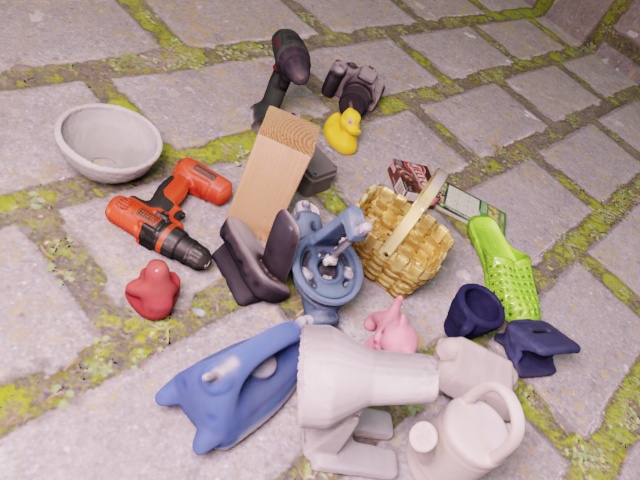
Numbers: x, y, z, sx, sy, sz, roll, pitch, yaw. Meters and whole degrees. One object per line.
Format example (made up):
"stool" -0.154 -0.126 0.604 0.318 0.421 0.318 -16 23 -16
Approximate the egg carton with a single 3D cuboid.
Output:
"egg carton" 0.247 0.224 0.920 0.150 0.069 0.107 26 42 -3

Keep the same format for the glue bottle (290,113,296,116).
"glue bottle" -0.078 -0.159 1.034 0.078 0.173 0.037 -20 61 -40

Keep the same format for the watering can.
"watering can" 0.197 0.263 0.762 0.173 0.194 0.100 -17 59 -39

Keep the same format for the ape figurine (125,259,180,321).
"ape figurine" -0.229 0.062 0.798 0.078 0.092 0.076 4 48 -26

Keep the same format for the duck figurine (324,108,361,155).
"duck figurine" 0.057 -0.252 1.262 0.078 0.086 0.104 -5 52 -32

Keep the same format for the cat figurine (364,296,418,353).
"cat figurine" 0.115 0.144 0.889 0.067 0.117 0.128 21 43 -9

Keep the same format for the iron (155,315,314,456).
"iron" -0.077 0.157 0.753 0.118 0.141 0.259 45 44 17

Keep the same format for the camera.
"camera" 0.078 -0.361 1.367 0.143 0.100 0.137 26 42 -4

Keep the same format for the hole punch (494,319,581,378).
"hole punch" 0.386 0.182 1.021 0.109 0.091 0.101 1 49 -27

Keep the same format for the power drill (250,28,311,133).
"power drill" -0.077 -0.314 1.157 0.076 0.208 0.229 9 46 -21

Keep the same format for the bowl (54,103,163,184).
"bowl" -0.350 -0.147 0.946 0.168 0.074 0.167 15 44 -15

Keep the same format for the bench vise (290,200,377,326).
"bench vise" -0.001 0.006 0.882 0.122 0.219 0.207 -16 59 -38

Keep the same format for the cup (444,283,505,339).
"cup" 0.251 0.143 0.981 0.091 0.095 0.118 38 43 9

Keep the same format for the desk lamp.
"desk lamp" 0.043 0.202 0.722 0.204 0.213 0.118 14 44 -17

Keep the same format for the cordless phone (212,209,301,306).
"cordless phone" -0.085 0.000 0.868 0.094 0.185 0.147 -17 59 -39
